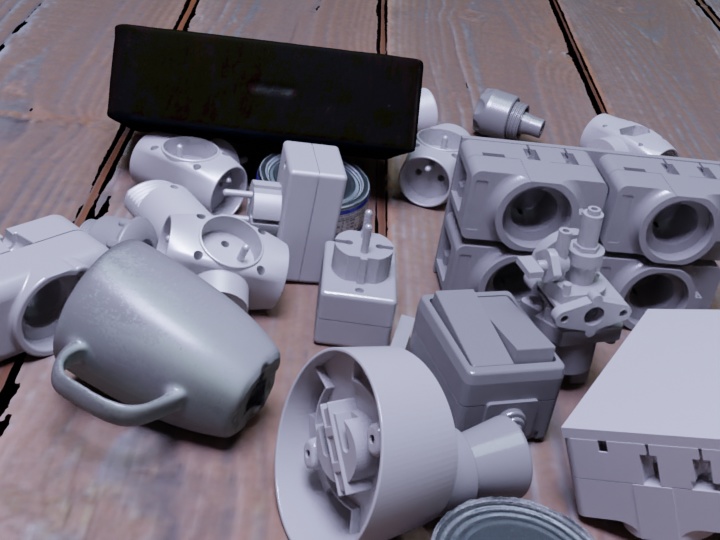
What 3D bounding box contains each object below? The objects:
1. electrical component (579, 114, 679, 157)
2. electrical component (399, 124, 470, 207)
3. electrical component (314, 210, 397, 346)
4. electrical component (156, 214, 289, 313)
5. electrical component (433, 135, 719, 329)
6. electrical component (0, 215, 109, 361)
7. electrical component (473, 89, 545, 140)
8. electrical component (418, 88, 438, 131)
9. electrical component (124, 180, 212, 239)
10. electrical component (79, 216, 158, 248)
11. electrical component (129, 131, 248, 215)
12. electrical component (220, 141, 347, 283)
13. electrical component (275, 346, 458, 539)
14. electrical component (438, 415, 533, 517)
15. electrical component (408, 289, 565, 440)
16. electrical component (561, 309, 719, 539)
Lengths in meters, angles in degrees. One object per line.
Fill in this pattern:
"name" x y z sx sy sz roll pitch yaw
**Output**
"electrical component" 0.223 -0.099 0.939 0.079 0.043 0.077 -16 39 -36
"electrical component" 0.080 -0.081 0.866 0.079 0.044 0.077 17 31 12
"electrical component" 0.000 0.000 0.678 0.047 0.076 0.065 8 31 -4
"electrical component" -0.087 0.009 0.666 0.077 0.044 0.079 14 47 -19
"electrical component" 0.154 -0.022 0.731 0.186 0.105 0.060 5 31 -8
"electrical component" -0.193 0.012 0.626 0.059 0.053 0.095 31 37 31
"electrical component" 0.137 -0.137 0.978 0.062 0.043 0.043 21 33 16
"electrical component" 0.030 -0.135 0.947 0.065 0.044 0.044 -10 36 -22
"electrical component" -0.128 -0.035 0.732 0.043 0.043 0.081 -12 37 -32
"electrical component" -0.164 -0.014 0.688 0.062 0.048 0.048 11 30 20
"electrical component" -0.116 -0.076 0.803 0.077 0.044 0.079 25 33 24
"electrical component" -0.055 -0.040 0.719 0.076 0.083 0.047 5 31 -13
"electrical component" -0.001 0.086 0.520 0.064 0.099 0.099 -6 34 -35
"electrical component" 0.055 0.102 0.557 0.055 0.045 0.045 -7 35 -25
"electrical component" 0.074 0.056 0.621 0.062 0.061 0.096 -2 33 -19
"electrical component" 0.183 0.080 0.592 0.089 0.061 0.150 -1 22 33
